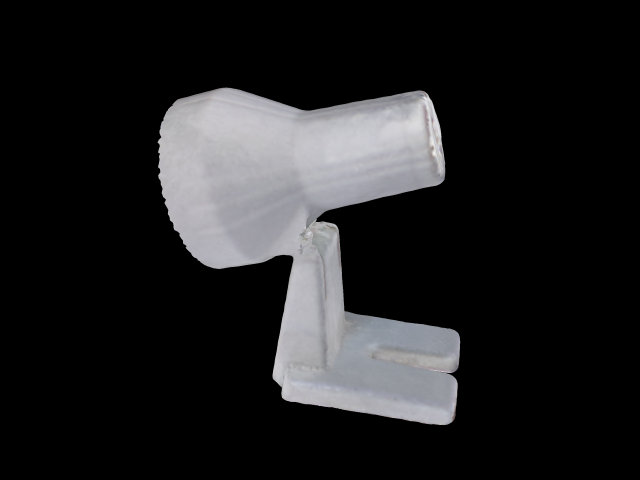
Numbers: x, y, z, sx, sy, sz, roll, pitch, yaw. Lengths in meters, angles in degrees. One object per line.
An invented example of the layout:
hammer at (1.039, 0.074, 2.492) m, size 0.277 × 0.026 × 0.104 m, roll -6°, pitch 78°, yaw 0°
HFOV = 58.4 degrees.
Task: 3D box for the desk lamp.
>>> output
desk lamp at (0.004, 0.001, 0.400) m, size 0.203 × 0.214 × 0.118 m, roll 6°, pitch 28°, yaw 12°
